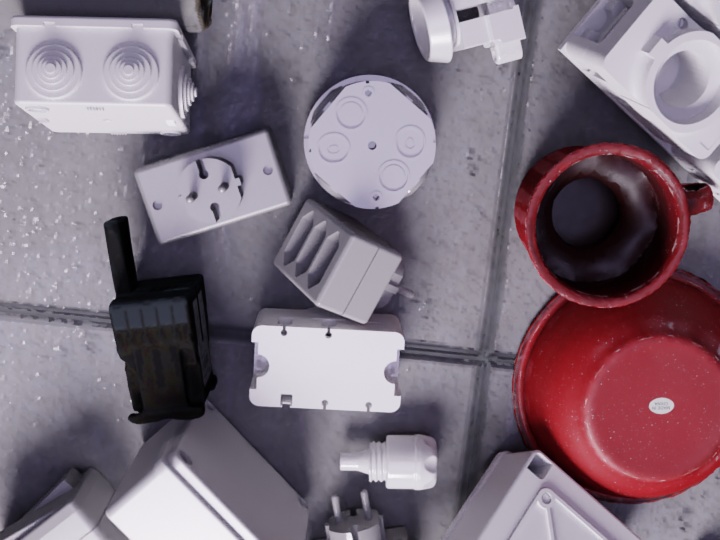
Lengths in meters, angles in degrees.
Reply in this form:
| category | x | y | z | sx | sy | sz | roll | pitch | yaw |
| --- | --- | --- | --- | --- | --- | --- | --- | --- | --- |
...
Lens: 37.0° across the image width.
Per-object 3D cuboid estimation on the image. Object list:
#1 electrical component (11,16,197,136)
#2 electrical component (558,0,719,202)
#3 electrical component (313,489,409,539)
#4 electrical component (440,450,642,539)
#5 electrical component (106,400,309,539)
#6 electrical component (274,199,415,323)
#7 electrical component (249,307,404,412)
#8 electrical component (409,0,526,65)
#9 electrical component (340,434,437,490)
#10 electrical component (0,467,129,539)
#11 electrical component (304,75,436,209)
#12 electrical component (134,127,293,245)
| category | x | y | z | sx | sy | sz | roll | pitch | yaw |
| --- | --- | --- | --- | --- | --- | --- | --- | --- | --- |
| electrical component | -0.142 | -0.107 | 0.608 | 0.100 | 0.099 | 0.048 | 1 | 87 | -2 |
| electrical component | 0.220 | -0.104 | 0.609 | 0.186 | 0.060 | 0.105 | 36 | 98 | -25 |
| electrical component | -0.001 | 0.177 | 0.687 | 0.066 | 0.047 | 0.076 | -9 | 100 | 0 |
| electrical component | 0.108 | 0.185 | 0.666 | 0.109 | 0.056 | 0.108 | 41 | 67 | -7 |
| electrical component | -0.087 | 0.145 | 0.648 | 0.056 | 0.108 | 0.108 | -41 | 99 | 8 |
| electrical component | 0.000 | 0.000 | 0.651 | 0.077 | 0.066 | 0.047 | 23 | 100 | -35 |
| electrical component | -0.020 | 0.053 | 0.660 | 0.089 | 0.055 | 0.050 | 3 | 100 | -2 |
| electrical component | 0.061 | -0.150 | 0.633 | 0.055 | 0.048 | 0.066 | -16 | 100 | -6 |
| electrical component | 0.018 | 0.122 | 0.685 | 0.061 | 0.035 | 0.035 | 1 | 100 | 1 |
| electrical component | -0.194 | 0.176 | 0.674 | 0.096 | 0.061 | 0.061 | -37 | 99 | 5 |
| electrical component | 0.006 | -0.076 | 0.641 | 0.080 | 0.051 | 0.080 | 0 | 100 | -2 |
| electrical component | -0.086 | -0.048 | 0.630 | 0.083 | 0.075 | 0.047 | -17 | 100 | 1 |
